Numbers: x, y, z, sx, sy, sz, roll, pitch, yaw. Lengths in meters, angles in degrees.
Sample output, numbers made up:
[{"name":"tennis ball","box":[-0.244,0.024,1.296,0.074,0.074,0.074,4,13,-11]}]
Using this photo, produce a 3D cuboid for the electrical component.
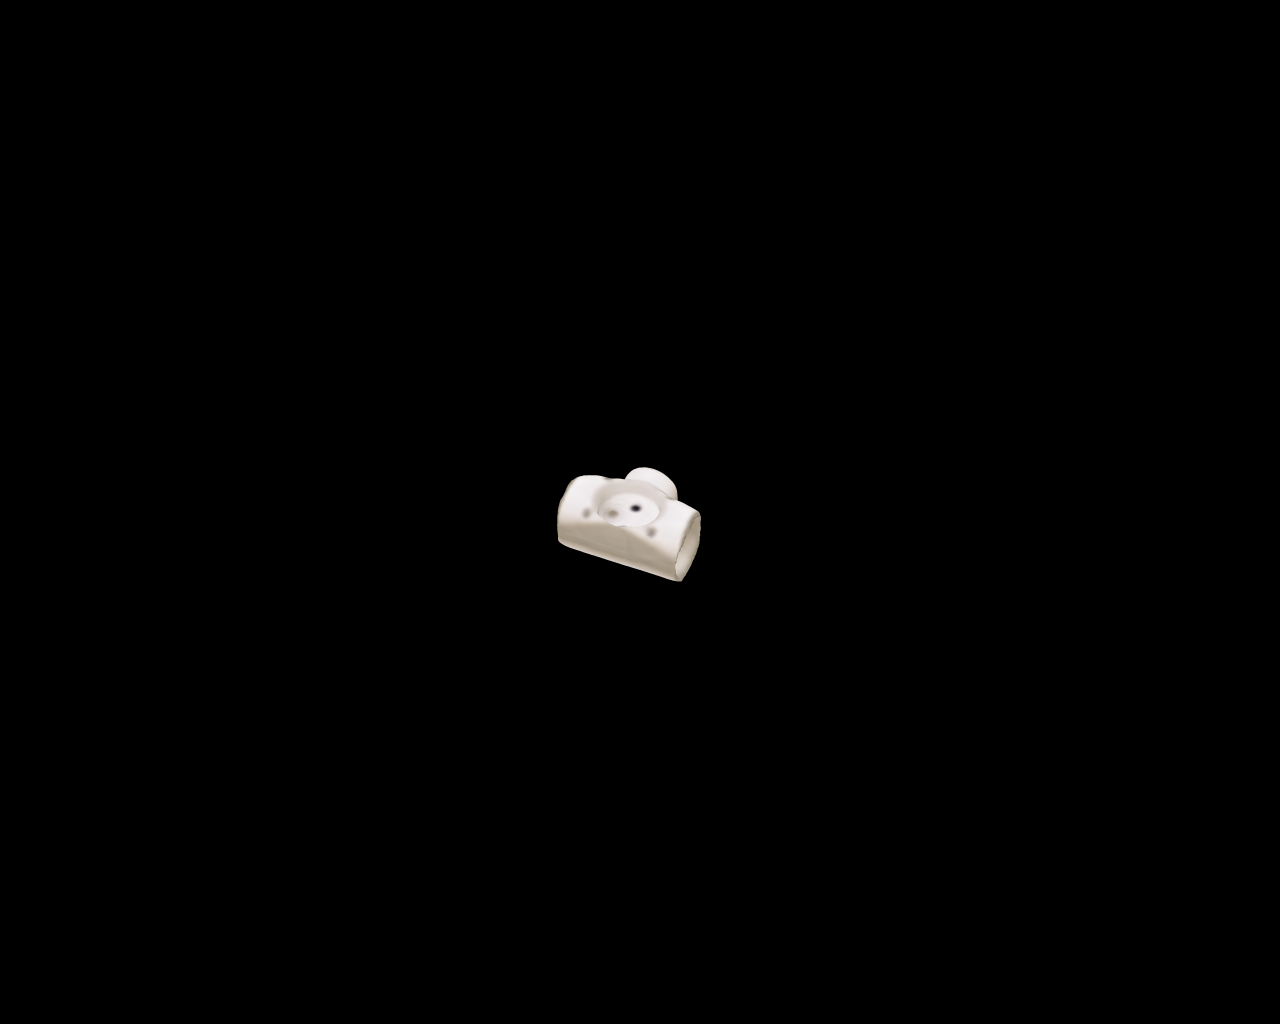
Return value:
[{"name":"electrical component","box":[0.001,-0.003,0.650,0.077,0.044,0.079,17,48,16]}]
